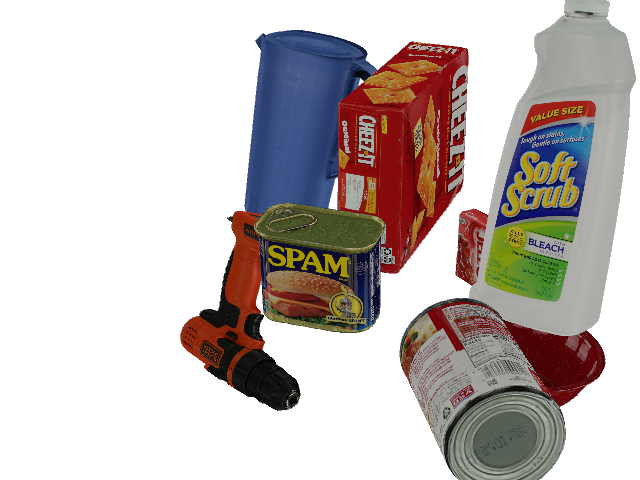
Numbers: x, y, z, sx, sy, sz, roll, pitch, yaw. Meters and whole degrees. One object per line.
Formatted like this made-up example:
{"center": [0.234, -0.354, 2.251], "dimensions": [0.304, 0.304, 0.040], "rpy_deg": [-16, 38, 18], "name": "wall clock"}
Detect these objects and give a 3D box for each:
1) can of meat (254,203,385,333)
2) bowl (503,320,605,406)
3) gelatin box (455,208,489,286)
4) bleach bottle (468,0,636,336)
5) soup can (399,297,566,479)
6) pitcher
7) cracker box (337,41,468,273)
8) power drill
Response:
{"center": [0.000, 0.024, 0.865], "dimensions": [0.102, 0.084, 0.057], "rpy_deg": [9, 31, 18], "name": "can of meat"}
{"center": [0.190, 0.121, 1.038], "dimensions": [0.162, 0.055, 0.162], "rpy_deg": [4, 27, -2], "name": "bowl"}
{"center": [0.196, 0.016, 1.273], "dimensions": [0.030, 0.089, 0.073], "rpy_deg": [-17, 32, -30], "name": "gelatin box"}
{"center": [0.175, -0.061, 0.796], "dimensions": [0.103, 0.251, 0.067], "rpy_deg": [17, 22, 36], "name": "bleach bottle"}
{"center": [0.089, 0.085, 0.600], "dimensions": [0.068, 0.068, 0.102], "rpy_deg": [0, 24, -10], "name": "soup can"}
{"center": [-0.018, -0.135, 1.347], "dimensions": [0.144, 0.243, 0.149], "rpy_deg": [4, 23, -16], "name": "pitcher"}
{"center": [0.084, -0.087, 1.042], "dimensions": [0.072, 0.164, 0.213], "rpy_deg": [10, 28, 21], "name": "cracker box"}
{"center": [-0.068, 0.074, 1.171], "dimensions": [0.185, 0.188, 0.057], "rpy_deg": [27, 10, 39], "name": "power drill"}
